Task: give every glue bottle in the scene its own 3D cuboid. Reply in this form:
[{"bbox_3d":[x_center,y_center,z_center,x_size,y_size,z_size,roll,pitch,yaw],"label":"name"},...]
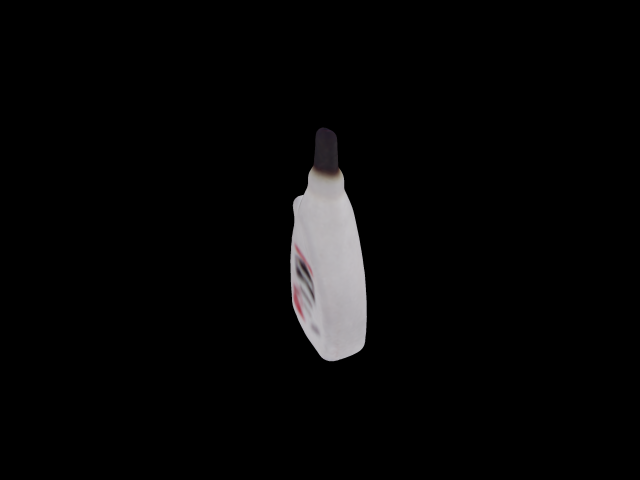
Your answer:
[{"bbox_3d":[0.004,0.001,0.400,0.037,0.173,0.078,-17,40,-21],"label":"glue bottle"}]
